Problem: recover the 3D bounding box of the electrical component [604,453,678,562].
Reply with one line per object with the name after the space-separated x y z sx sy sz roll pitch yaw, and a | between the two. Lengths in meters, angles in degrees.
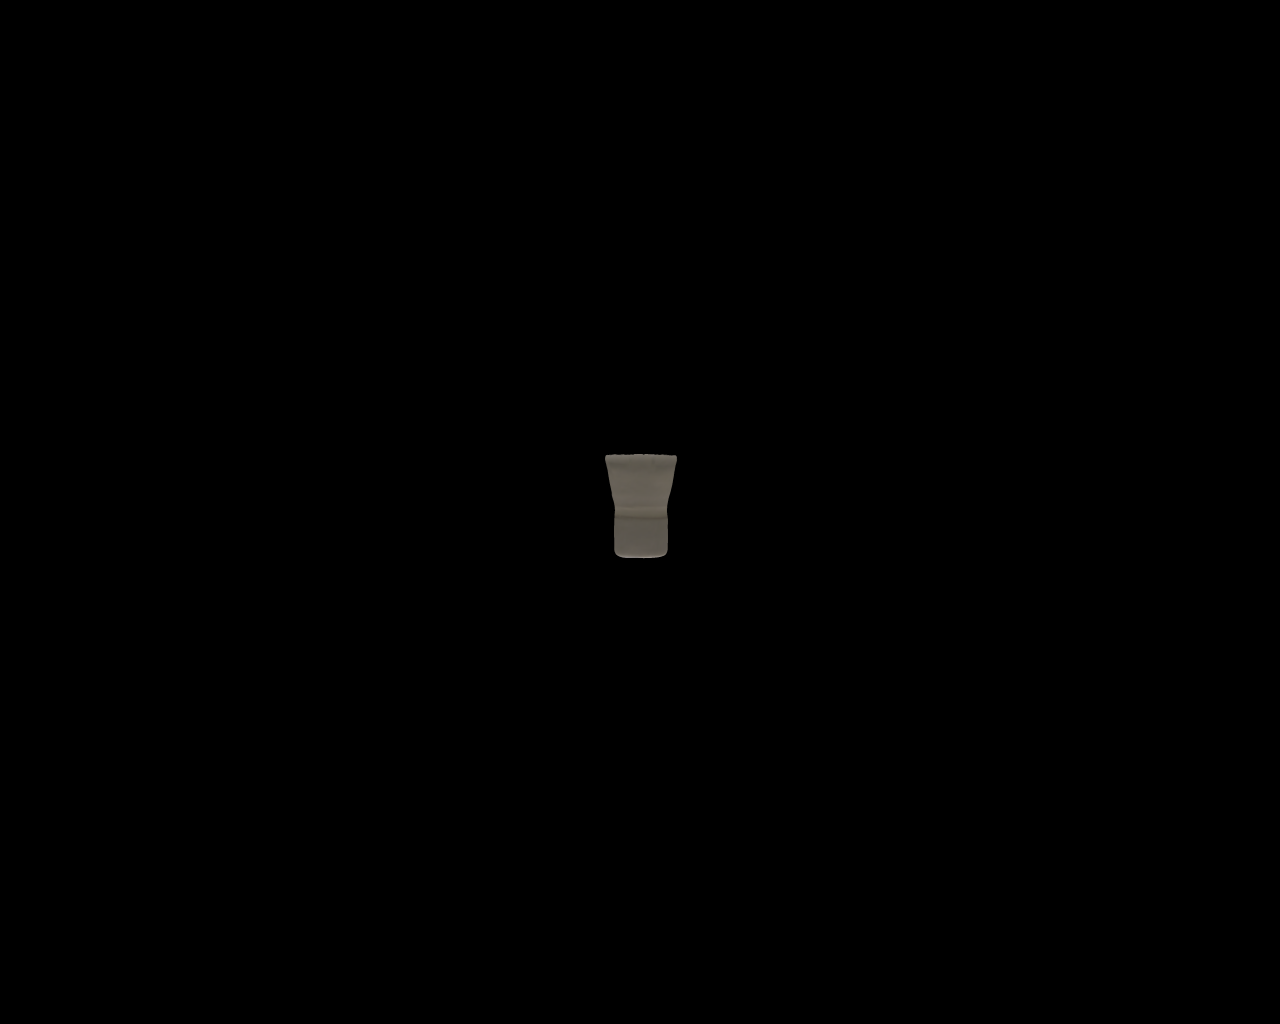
0.001 -0.003 0.650 0.044 0.065 0.044 0 4 0 | electrical component
